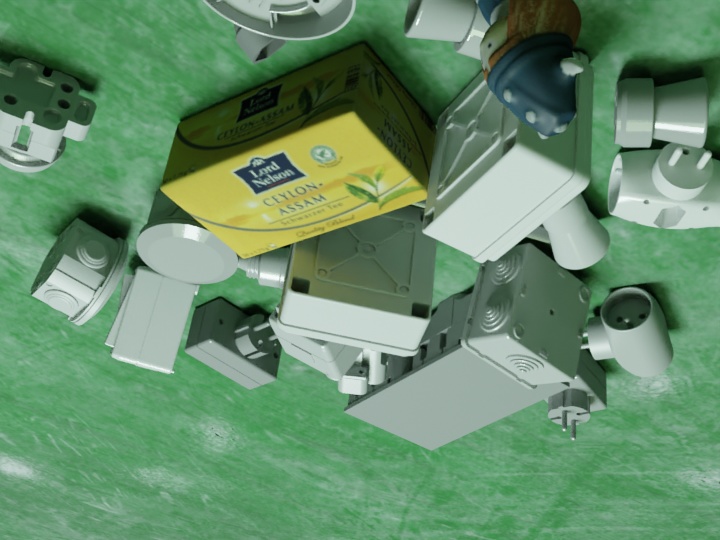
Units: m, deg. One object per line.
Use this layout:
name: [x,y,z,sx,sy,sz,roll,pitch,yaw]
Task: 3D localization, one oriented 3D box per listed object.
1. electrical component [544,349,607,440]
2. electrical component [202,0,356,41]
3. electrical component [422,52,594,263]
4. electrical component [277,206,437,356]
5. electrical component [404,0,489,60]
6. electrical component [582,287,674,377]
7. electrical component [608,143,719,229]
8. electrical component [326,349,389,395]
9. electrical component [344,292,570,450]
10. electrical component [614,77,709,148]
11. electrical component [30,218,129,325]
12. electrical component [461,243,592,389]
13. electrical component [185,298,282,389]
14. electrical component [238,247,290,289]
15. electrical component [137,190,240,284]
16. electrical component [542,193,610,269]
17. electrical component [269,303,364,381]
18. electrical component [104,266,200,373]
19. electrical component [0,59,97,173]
electrical component: [0.189,0.115,0.971,0.047,0.076,0.066,-16,139,30]
electrical component: [-0.048,-0.175,0.613,0.099,0.064,0.099,5,145,4]
electrical component: [0.094,-0.078,0.685,0.056,0.108,0.109,24,142,-19]
electrical component: [0.000,0.000,0.816,0.109,0.108,0.056,12,143,-6]
electrical component: [0.059,-0.153,0.640,0.055,0.045,0.045,15,145,-11]
electrical component: [0.217,0.055,0.909,0.079,0.043,0.077,-10,142,24]
electrical component: [0.216,-0.062,0.732,0.077,0.043,0.079,6,158,2]
electrical component: [-0.001,0.061,0.940,0.058,0.078,0.057,6,127,5]
electrical component: [0.085,0.091,0.972,0.105,0.060,0.186,27,141,-26]
electrical component: [0.192,-0.101,0.689,0.055,0.045,0.045,1,145,10]
electrical component: [-0.231,0.001,0.890,0.051,0.080,0.080,33,139,-23]
electrical component: [0.135,0.036,0.851,0.100,0.099,0.048,33,151,-31]
electrical component: [-0.101,0.063,0.980,0.076,0.047,0.083,-23,135,37]
electrical component: [-0.080,-0.004,0.891,0.061,0.035,0.035,9,145,2]
electrical component: [-0.133,-0.028,0.852,0.080,0.051,0.080,5,145,4]
electrical component: [0.153,-0.037,0.792,0.044,0.044,0.065,-13,136,27]
electrical component: [-0.020,0.029,0.882,0.062,0.096,0.061,25,155,30]
electrical component: [-0.179,0.035,0.922,0.061,0.096,0.062,17,173,-13]
electrical component: [-0.232,-0.106,0.756,0.078,0.058,0.057,20,141,-17]
